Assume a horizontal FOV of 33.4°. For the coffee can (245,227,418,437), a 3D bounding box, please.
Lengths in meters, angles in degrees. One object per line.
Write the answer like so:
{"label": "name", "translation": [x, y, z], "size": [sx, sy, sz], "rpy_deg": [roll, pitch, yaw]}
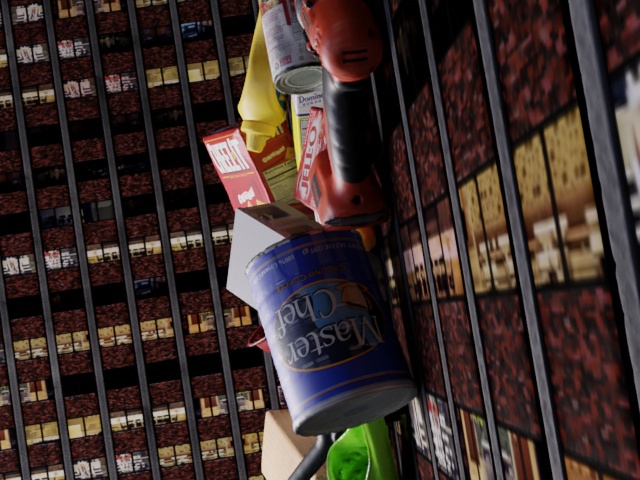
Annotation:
{"label": "coffee can", "translation": [0.008, 0.074, 0.860], "size": [0.103, 0.102, 0.140], "rpy_deg": [89, 163, -67]}

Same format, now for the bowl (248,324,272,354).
{"label": "bowl", "translation": [-0.016, 0.101, 1.379], "size": [0.055, 0.162, 0.162], "rpy_deg": [49, 180, -6]}

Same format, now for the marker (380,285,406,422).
{"label": "marker", "translation": [0.058, 0.101, 0.949], "size": [0.020, 0.020, 0.121], "rpy_deg": [121, 140, -85]}

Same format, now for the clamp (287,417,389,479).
{"label": "clamp", "translation": [0.019, 0.203, 1.099], "size": [0.039, 0.120, 0.171], "rpy_deg": [-71, -22, -79]}

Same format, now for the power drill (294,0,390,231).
{"label": "power drill", "translation": [0.013, -0.116, 0.836], "size": [0.184, 0.057, 0.188], "rpy_deg": [-104, 7, -57]}

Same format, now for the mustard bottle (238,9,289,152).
{"label": "mustard bottle", "translation": [-0.059, -0.199, 1.269], "size": [0.096, 0.058, 0.191], "rpy_deg": [18, -95, -83]}

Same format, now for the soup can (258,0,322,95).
{"label": "soup can", "translation": [-0.023, -0.211, 1.111], "size": [0.068, 0.068, 0.102], "rpy_deg": [92, 168, -73]}

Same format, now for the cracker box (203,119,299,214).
{"label": "cracker box", "translation": [-0.066, -0.054, 1.401], "size": [0.213, 0.072, 0.164], "rpy_deg": [66, 160, -9]}

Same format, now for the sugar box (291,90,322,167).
{"label": "sugar box", "translation": [-0.010, -0.145, 1.234], "size": [0.176, 0.048, 0.093], "rpy_deg": [83, 180, -51]}

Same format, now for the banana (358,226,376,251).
{"label": "banana", "translation": [0.022, -0.056, 1.006], "size": [0.069, 0.037, 0.198], "rpy_deg": [86, 174, -54]}

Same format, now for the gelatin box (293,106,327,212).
{"label": "gelatin box", "translation": [0.006, -0.071, 0.964], "size": [0.073, 0.030, 0.089], "rpy_deg": [-143, 63, -67]}

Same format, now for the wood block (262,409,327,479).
{"label": "wood block", "translation": [-0.001, 0.287, 1.319], "size": [0.206, 0.090, 0.090], "rpy_deg": [-145, 59, -68]}

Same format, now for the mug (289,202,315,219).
{"label": "mug", "translation": [-0.008, 0.002, 1.275], "size": [0.117, 0.081, 0.093], "rpy_deg": [-102, 5, -46]}

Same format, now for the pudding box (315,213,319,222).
{"label": "pudding box", "translation": [0.012, -0.060, 1.166], "size": [0.113, 0.039, 0.090], "rpy_deg": [98, 163, -71]}
